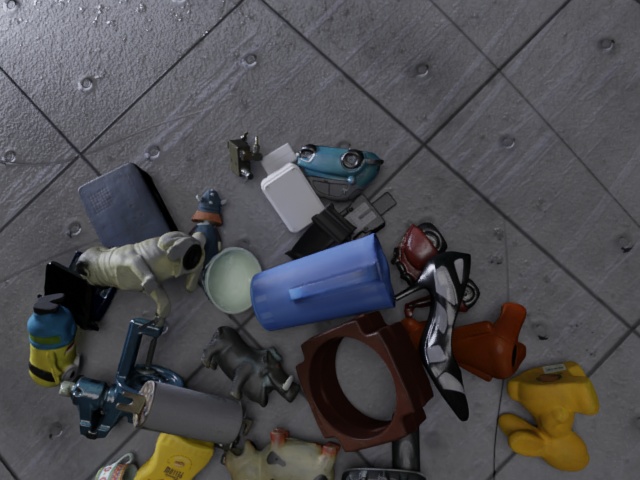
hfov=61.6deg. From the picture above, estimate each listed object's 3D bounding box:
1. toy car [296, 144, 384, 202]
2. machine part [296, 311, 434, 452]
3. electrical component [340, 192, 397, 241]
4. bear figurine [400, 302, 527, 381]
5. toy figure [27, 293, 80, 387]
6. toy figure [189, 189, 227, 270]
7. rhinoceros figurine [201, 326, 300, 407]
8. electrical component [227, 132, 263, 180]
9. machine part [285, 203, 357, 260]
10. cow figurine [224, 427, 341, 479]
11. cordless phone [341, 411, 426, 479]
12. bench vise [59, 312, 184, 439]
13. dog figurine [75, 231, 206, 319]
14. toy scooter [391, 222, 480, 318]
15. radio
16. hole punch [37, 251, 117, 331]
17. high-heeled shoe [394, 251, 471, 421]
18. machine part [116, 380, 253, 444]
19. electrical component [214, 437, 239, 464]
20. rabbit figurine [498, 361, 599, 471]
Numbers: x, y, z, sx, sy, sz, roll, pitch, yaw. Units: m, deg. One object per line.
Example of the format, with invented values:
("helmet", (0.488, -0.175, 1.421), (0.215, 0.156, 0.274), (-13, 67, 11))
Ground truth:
("toy car", (0.034, -0.123, 1.008), (0.162, 0.109, 0.102), (8, 98, 16))
("machine part", (0.072, 0.235, 0.902), (0.201, 0.087, 0.201), (-31, 79, 35))
("electrical component", (0.091, -0.047, 1.013), (0.119, 0.047, 0.075), (-34, 79, 1))
("bear figurine", (0.246, 0.175, 0.938), (0.196, 0.132, 0.120), (4, 116, 35))
("toy figure", (-0.494, 0.186, 0.990), (0.089, 0.082, 0.180), (11, 115, 20))
("toy figure", (-0.222, -0.021, 1.035), (0.058, 0.064, 0.154), (-7, 71, 43))
("rhinoceros figurine", (-0.125, 0.234, 0.977), (0.190, 0.073, 0.112), (35, 74, 12))
("electrical component", (-0.146, -0.166, 1.041), (0.045, 0.102, 0.078), (-15, 115, -24))
("machine part", (-0.002, -0.003, 0.985), (0.084, 0.039, 0.139), (41, 121, -17))
("cow figurine", (-0.071, 0.397, 0.934), (0.195, 0.085, 0.127), (10, 75, 7))
("cordless phone", (0.110, 0.387, 0.928), (0.147, 0.088, 0.184), (0, 69, 7))
("bench vise", (-0.337, 0.236, 0.959), (0.224, 0.129, 0.240), (18, 100, 1))
("dog figurine", (-0.317, 0.028, 0.954), (0.191, 0.121, 0.172), (23, 47, 25))
("toy scooter", (0.188, 0.067, 0.971), (0.135, 0.075, 0.184), (-33, 83, 1))
("radio", (-0.358, -0.027, 1.044), (0.131, 0.073, 0.229), (-30, 80, -1))
("hole punch", (-0.458, 0.093, 1.034), (0.142, 0.092, 0.115), (24, 114, 7))
("high-heeled shoe", (0.221, 0.145, 0.854), (0.145, 0.086, 0.249), (-25, 78, 1))
("machine part", (-0.219, 0.291, 0.903), (0.243, 0.079, 0.079), (24, 81, -30))
("electrical component", (-0.178, 0.356, 0.981), (0.063, 0.021, 0.094), (16, 81, 8))
("rabbit figurine", (0.386, 0.306, 0.890), (0.162, 0.122, 0.173), (-17, 97, 5))
